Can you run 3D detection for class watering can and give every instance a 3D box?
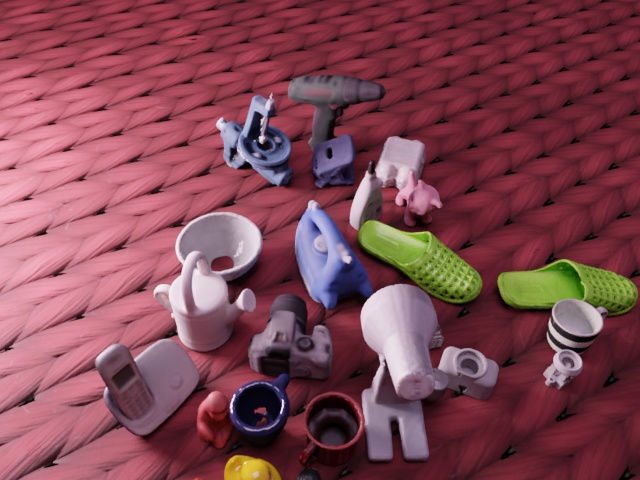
[{"bbox_3d":[-0.199,0.098,0.988,0.173,0.194,0.100,-7,48,-9],"label":"watering can"}]

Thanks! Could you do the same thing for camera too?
[{"bbox_3d":[-0.045,0.160,1.002,0.143,0.101,0.137,6,47,3],"label":"camera"}]

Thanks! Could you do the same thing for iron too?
[{"bbox_3d":[0.010,0.004,1.120,0.119,0.141,0.257,-16,50,-16],"label":"iron"}]

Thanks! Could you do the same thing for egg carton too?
[{"bbox_3d":[0.191,-0.181,1.348,0.107,0.069,0.150,13,48,9],"label":"egg carton"}]

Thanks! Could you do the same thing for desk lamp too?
[{"bbox_3d":[0.127,0.206,0.891,0.118,0.214,0.203,-1,47,-3],"label":"desk lamp"}]

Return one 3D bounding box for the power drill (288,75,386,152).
[{"bbox_3d":[0.037,-0.298,1.354,0.229,0.208,0.076,16,49,12],"label":"power drill"}]

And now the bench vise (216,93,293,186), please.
[{"bbox_3d":[-0.156,-0.235,1.279,0.207,0.220,0.121,16,49,12],"label":"bench vise"}]

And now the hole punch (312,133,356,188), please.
[{"bbox_3d":[0.031,-0.187,1.331,0.101,0.091,0.108,-2,48,-4],"label":"hole punch"}]

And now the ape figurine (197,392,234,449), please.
[{"bbox_3d":[-0.161,0.272,0.900,0.078,0.092,0.076,-21,52,-21],"label":"ape figurine"}]

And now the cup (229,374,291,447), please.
[{"bbox_3d":[-0.085,0.272,0.901,0.091,0.095,0.118,27,52,21],"label":"cup"}]

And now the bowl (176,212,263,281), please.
[{"bbox_3d":[-0.195,0.026,1.136,0.167,0.075,0.167,1,47,-1],"label":"bowl"}]

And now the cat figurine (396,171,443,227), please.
[{"bbox_3d":[0.215,-0.094,1.236,0.067,0.118,0.127,-9,48,-10],"label":"cat figurine"}]

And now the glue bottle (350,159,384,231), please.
[{"bbox_3d":[0.103,-0.099,1.198,0.078,0.173,0.037,-32,56,-28],"label":"glue bottle"}]

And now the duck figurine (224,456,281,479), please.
[{"bbox_3d":[-0.096,0.349,0.836,0.104,0.086,0.078,32,54,24],"label":"duck figurine"}]

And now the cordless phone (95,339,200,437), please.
[{"bbox_3d":[-0.271,0.204,0.894,0.094,0.185,0.148,28,52,21],"label":"cordless phone"}]
